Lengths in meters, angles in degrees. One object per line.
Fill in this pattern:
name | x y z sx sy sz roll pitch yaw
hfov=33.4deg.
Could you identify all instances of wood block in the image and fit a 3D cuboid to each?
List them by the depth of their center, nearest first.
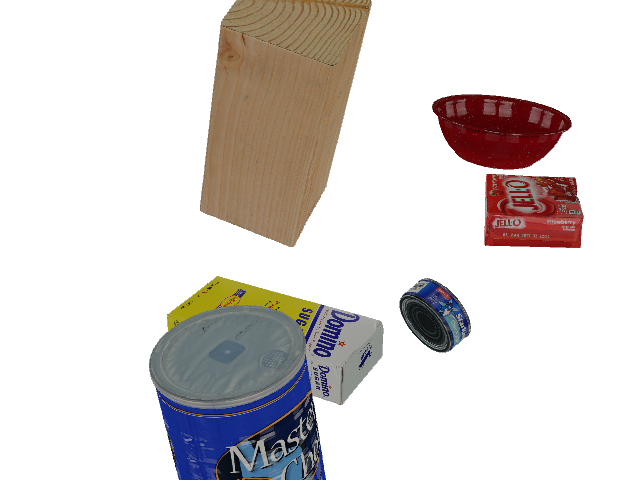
wood block | -0.033 -0.103 0.860 0.091 0.090 0.206 22 -40 7

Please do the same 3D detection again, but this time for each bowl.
bowl | 0.207 -0.123 1.244 0.162 0.055 0.162 4 23 -2

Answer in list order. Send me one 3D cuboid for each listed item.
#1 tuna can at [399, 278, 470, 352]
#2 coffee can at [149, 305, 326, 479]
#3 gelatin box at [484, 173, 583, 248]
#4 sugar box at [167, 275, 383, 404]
tuna can | 0.133 0.088 1.247 0.033 0.086 0.086 -37 17 -24
coffee can | -0.052 0.130 0.725 0.103 0.140 0.103 -6 31 3
gelatin box | 0.167 -0.025 0.844 0.073 0.030 0.089 3 24 8
sugar box | -0.040 0.086 0.963 0.176 0.048 0.093 11 27 23
